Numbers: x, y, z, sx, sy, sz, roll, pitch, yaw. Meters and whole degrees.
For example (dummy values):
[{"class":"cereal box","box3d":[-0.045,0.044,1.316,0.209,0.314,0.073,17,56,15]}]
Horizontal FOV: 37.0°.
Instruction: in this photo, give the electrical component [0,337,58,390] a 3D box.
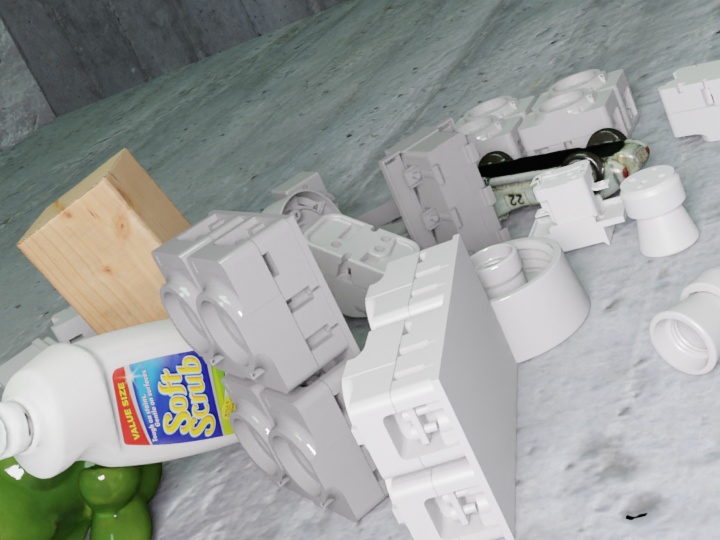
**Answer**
[{"class":"electrical component","box3d":[-0.235,0.117,0.863,0.056,0.108,0.109,-37,22,-21]}]

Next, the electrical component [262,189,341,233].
[{"class":"electrical component","box3d":[-0.052,-0.026,1.023,0.099,0.099,0.064,-40,18,-35]}]

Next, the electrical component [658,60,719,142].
[{"class":"electrical component","box3d":[0.319,-0.150,0.944,0.089,0.055,0.050,-5,28,45]}]

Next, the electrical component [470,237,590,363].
[{"class":"electrical component","box3d":[0.105,0.016,0.778,0.108,0.060,0.108,-23,20,9]}]

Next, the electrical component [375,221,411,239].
[{"class":"electrical component","box3d":[0.023,-0.013,0.978,0.081,0.042,0.064,-11,21,35]}]

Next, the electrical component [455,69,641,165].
[{"class":"electrical component","box3d":[0.176,-0.140,1.087,0.186,0.060,0.105,-13,23,31]}]

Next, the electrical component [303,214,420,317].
[{"class":"electrical component","box3d":[0.000,0.000,0.912,0.095,0.059,0.054,21,41,23]}]

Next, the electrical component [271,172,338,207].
[{"class":"electrical component","box3d":[-0.049,-0.067,1.167,0.047,0.065,0.077,-34,22,-23]}]

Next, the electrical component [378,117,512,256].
[{"class":"electrical component","box3d":[0.076,-0.055,0.902,0.079,0.121,0.063,-34,24,-23]}]

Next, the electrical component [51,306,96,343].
[{"class":"electrical component","box3d":[-0.272,0.058,1.135,0.089,0.055,0.050,-28,20,-7]}]

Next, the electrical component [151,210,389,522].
[{"class":"electrical component","box3d":[-0.050,0.060,0.667,0.060,0.186,0.105,-35,22,-25]}]

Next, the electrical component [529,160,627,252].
[{"class":"electrical component","box3d":[0.171,-0.051,0.863,0.081,0.063,0.042,-16,21,27]}]

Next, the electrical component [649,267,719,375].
[{"class":"electrical component","box3d":[0.207,0.029,0.642,0.055,0.045,0.045,-36,22,-29]}]

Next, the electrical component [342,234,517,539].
[{"class":"electrical component","box3d":[0.047,0.069,0.646,0.060,0.105,0.186,-20,20,17]}]

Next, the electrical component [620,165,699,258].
[{"class":"electrical component","box3d":[0.221,-0.044,0.795,0.045,0.055,0.045,-23,20,9]}]
